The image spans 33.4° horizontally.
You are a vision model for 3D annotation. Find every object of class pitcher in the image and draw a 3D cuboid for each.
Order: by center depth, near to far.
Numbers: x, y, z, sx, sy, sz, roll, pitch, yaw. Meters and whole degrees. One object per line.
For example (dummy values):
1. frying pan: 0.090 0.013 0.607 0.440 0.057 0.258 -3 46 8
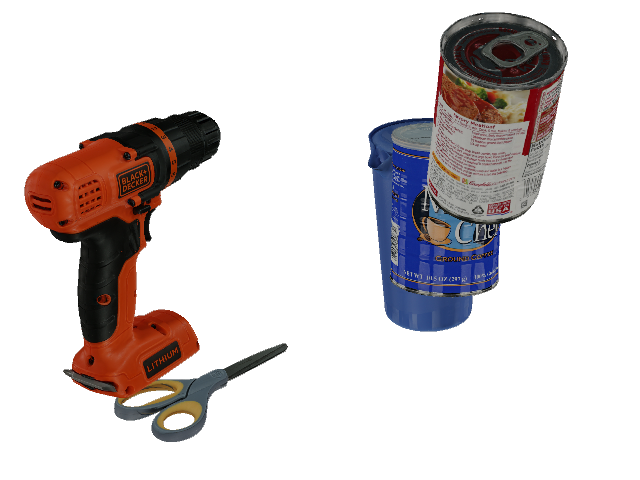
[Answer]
1. pitcher: 0.137 -0.022 1.285 0.149 0.243 0.145 -1 24 6

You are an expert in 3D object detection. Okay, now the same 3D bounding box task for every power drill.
1. power drill: -0.134 0.007 0.790 0.057 0.188 0.184 12 26 32

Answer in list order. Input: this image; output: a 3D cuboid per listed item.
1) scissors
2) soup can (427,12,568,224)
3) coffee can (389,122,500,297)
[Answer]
1. scissors: -0.098 0.147 1.035 0.201 0.016 0.096 -12 32 -28
2. soup can: 0.097 -0.067 0.603 0.068 0.068 0.102 0 -44 -1
3. coffee can: 0.116 -0.031 0.984 0.103 0.140 0.103 0 17 0
